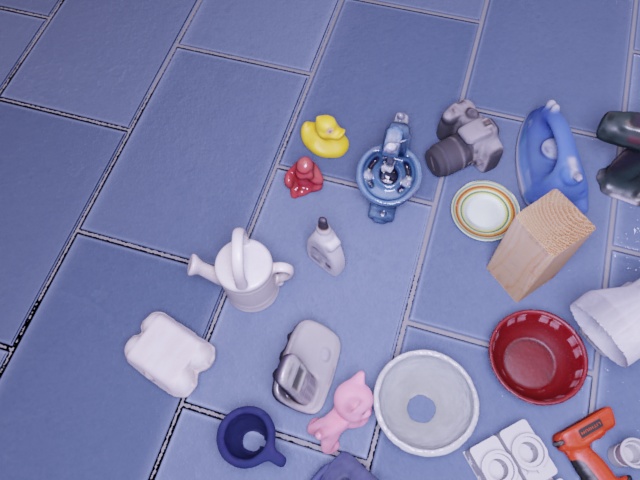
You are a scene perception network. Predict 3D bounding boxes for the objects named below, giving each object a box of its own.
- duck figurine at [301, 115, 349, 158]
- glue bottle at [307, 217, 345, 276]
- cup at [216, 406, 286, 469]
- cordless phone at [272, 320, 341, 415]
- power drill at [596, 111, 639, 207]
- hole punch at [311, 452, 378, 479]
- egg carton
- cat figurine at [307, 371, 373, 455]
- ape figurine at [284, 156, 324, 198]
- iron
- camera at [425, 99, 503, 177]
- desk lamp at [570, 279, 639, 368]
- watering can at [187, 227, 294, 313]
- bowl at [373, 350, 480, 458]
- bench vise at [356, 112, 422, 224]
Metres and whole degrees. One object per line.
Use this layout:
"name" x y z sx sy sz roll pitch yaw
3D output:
"duck figurine" 0.009 -0.221 1.163 0.104 0.086 0.077 26 69 14
"glue bottle" 0.009 0.004 1.009 0.078 0.173 0.037 39 73 19
"cup" -0.099 0.323 0.907 0.117 0.095 0.092 29 69 15
"cordless phone" -0.025 0.192 0.916 0.094 0.185 0.147 13 66 9
"power drill" 0.604 -0.148 1.036 0.229 0.208 0.076 22 68 12
"hole punch" 0.033 0.390 0.873 0.101 0.091 0.109 39 72 18
"egg carton" -0.259 0.197 0.987 0.150 0.069 0.107 29 69 15
"cat figurine" 0.038 0.274 0.912 0.128 0.118 0.067 -41 70 -15
"ape figurine" -0.030 -0.130 1.118 0.077 0.092 0.076 20 67 11
"iron" 0.445 -0.178 1.094 0.118 0.141 0.258 -4 65 1
"camera" 0.272 -0.196 1.132 0.137 0.101 0.143 -27 67 -10
"desk lamp" 0.491 0.117 0.914 0.203 0.214 0.117 -31 67 -12
"watering can" -0.137 0.050 0.982 0.173 0.194 0.101 -20 65 -7
"bowl" 0.168 0.269 0.933 0.167 0.075 0.167 -1 65 2
"bench vise" 0.123 -0.162 1.056 0.121 0.220 0.207 -5 65 0
